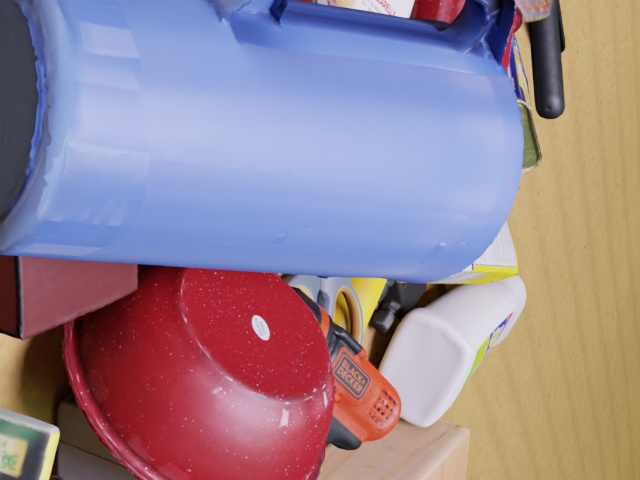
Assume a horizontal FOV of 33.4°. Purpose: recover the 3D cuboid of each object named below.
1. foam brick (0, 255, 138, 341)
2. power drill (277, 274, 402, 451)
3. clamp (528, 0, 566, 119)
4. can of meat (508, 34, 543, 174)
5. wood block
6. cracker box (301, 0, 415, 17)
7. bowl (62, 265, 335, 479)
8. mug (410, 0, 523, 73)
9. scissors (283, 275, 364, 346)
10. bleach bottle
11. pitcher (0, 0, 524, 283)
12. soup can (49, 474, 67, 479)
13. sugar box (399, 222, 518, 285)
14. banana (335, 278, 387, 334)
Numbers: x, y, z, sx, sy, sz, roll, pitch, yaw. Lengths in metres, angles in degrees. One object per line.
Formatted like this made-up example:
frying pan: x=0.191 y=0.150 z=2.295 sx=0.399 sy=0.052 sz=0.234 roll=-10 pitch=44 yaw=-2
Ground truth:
foam brick: x=-0.127 y=0.005 z=0.491 sx=0.078 sy=0.053 sz=0.051 roll=-26 pitch=125 yaw=-54
power drill: x=-0.043 y=0.123 z=0.666 sx=0.184 sy=0.057 sz=0.187 roll=45 pitch=68 yaw=-32
clamp: x=0.193 y=-0.228 z=0.932 sx=0.164 sy=0.036 sz=0.210 roll=-63 pitch=145 yaw=-63
can of meat: x=0.145 y=-0.114 z=0.878 sx=0.102 sy=0.057 sz=0.084 roll=58 pitch=27 yaw=-55
wood block: x=0.032 y=0.219 z=0.841 sx=0.205 sy=0.090 sz=0.091 roll=-29 pitch=127 yaw=-52
cracker box: x=-0.004 y=-0.193 z=0.581 sx=0.163 sy=0.072 sz=0.214 roll=14 pitch=91 yaw=-55
bowl: x=-0.047 y=0.059 z=0.548 sx=0.055 sy=0.162 sz=0.161 roll=-46 pitch=166 yaw=31
mug: x=0.069 y=-0.114 z=0.688 sx=0.117 sy=0.093 sz=0.081 roll=14 pitch=78 yaw=-20
scissors: x=-0.005 y=0.001 z=0.737 sx=0.096 sy=0.016 sz=0.202 roll=-4 pitch=93 yaw=-38
bleach bottle: x=0.136 y=0.075 z=0.963 sx=0.250 sy=0.068 sz=0.103 roll=-30 pitch=148 yaw=-58
pitcher: x=-0.029 y=-0.054 z=0.459 sx=0.242 sy=0.145 sz=0.149 roll=1 pitch=89 yaw=-43
soup can: x=-0.160 y=0.151 z=0.491 sx=0.102 sy=0.069 sz=0.068 roll=2 pitch=102 yaw=-60
sugar box: x=0.104 y=-0.012 z=0.864 sx=0.175 sy=0.048 sz=0.093 roll=5 pitch=69 yaw=-58
banana: x=0.013 y=0.078 z=0.797 sx=0.069 sy=0.037 sz=0.198 roll=47 pitch=62 yaw=-78
